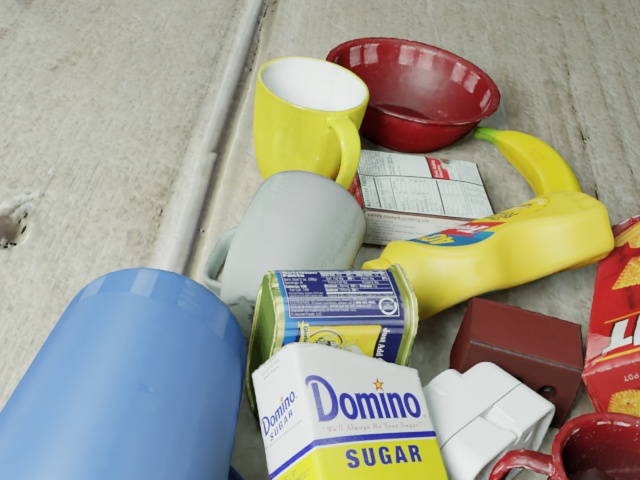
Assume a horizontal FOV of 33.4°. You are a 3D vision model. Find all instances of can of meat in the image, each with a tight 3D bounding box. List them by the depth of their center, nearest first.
[{"bbox_3d":[0.004,0.064,0.639,0.083,0.102,0.057,0,37,-15],"label":"can of meat"}]

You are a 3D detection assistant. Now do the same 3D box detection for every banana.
[{"bbox_3d":[0.189,-0.040,0.911,0.069,0.037,0.198,-10,37,-5],"label":"banana"}]

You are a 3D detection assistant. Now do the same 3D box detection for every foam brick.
[{"bbox_3d":[0.128,0.080,0.700,0.078,0.053,0.051,14,35,2],"label":"foam brick"}]

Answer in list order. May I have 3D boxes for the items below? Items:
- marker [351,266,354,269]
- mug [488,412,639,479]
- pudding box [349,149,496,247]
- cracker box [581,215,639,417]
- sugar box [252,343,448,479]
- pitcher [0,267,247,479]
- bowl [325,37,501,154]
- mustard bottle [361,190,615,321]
[{"bbox_3d":[-0.005,0.001,0.797,0.020,0.020,0.121,-12,41,-32],"label":"marker"},{"bbox_3d":[0.147,0.151,0.579,0.117,0.082,0.093,17,35,6],"label":"mug"},{"bbox_3d":[0.079,-0.030,0.854,0.113,0.039,0.090,4,37,-8],"label":"pudding box"},{"bbox_3d":[0.266,0.035,0.703,0.164,0.072,0.213,-22,16,27],"label":"cracker box"},{"bbox_3d":[0.026,0.139,0.532,0.093,0.048,0.176,17,46,-35],"label":"sugar box"},{"bbox_3d":[-0.095,0.124,0.510,0.145,0.149,0.242,-11,29,13],"label":"pitcher"},{"bbox_3d":[0.079,-0.126,0.974,0.162,0.055,0.162,9,35,-6],"label":"bowl"},{"bbox_3d":[0.104,0.015,0.755,0.191,0.058,0.096,-17,8,-20],"label":"mustard bottle"}]
